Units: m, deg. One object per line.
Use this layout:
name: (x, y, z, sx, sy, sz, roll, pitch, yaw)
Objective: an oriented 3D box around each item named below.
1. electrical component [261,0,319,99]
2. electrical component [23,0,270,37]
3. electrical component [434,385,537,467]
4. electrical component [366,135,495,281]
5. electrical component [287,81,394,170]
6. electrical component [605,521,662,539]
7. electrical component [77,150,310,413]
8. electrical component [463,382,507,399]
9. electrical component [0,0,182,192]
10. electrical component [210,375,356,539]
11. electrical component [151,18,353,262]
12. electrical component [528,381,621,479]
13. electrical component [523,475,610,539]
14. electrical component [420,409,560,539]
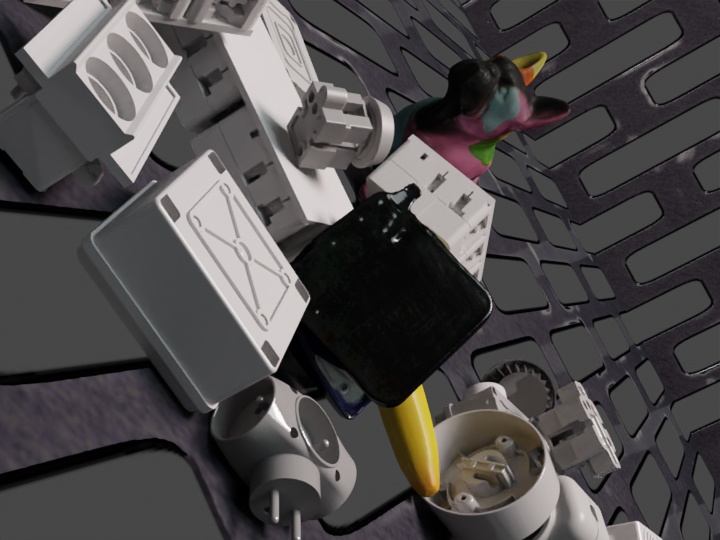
electrical component: (-0.080, -0.167, 0.865, 0.078, 0.057, 0.113, 34, 32, -57)
electrical component: (-0.131, -0.206, 0.657, 0.150, 0.061, 0.089, 1, 57, -36)
electrical component: (0.118, 0.159, 0.914, 0.113, 0.057, 0.078, 43, 24, -46)
electrical component: (0.054, -0.029, 0.901, 0.089, 0.062, 0.150, 41, -17, 18)
electrical component: (-0.011, -0.093, 0.712, 0.055, 0.066, 0.048, 4, 52, -30)
electrical component: (0.236, 0.272, 1.004, 0.100, 0.100, 0.048, 40, 40, -51)
electrical component: (-0.084, 0.003, 0.579, 0.108, 0.056, 0.108, 57, 17, -13)
electrical component: (0.117, 0.133, 0.987, 0.040, 0.040, 0.046, 46, 29, -41)
electrical component: (-0.141, -0.092, 0.557, 0.078, 0.063, 0.121, 54, 18, -22)
electrical component: (-0.039, 0.106, 0.565, 0.077, 0.044, 0.079, 50, 20, -32)
electrical component: (-0.079, -0.097, 0.750, 0.186, 0.060, 0.105, 64, 17, 11)
electrical component: (0.174, 0.141, 0.899, 0.058, 0.057, 0.078, 26, 38, -62)
electrical component: (0.133, 0.201, 0.823, 0.059, 0.095, 0.053, 47, 22, -38)
electrical component: (0.094, 0.153, 0.792, 0.064, 0.099, 0.099, 60, 16, -25)
